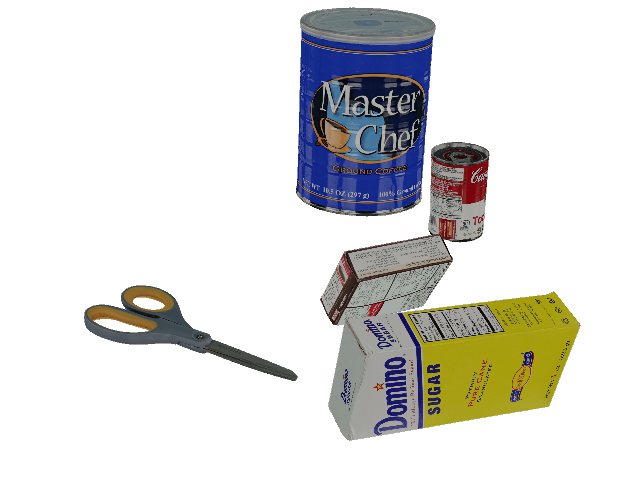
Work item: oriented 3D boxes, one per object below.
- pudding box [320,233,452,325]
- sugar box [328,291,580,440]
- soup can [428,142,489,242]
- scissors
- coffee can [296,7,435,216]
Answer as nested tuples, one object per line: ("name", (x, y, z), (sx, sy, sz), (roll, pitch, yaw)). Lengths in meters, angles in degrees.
("pudding box", (0.066, 0.039, 1.071), (0.113, 0.039, 0.090), (-12, -31, -26))
("sugar box", (0.099, 0.094, 0.800), (0.176, 0.093, 0.048), (-8, 40, -21))
("soup can", (0.162, -0.057, 1.263), (0.068, 0.102, 0.068), (0, 25, 0))
("scissors", (-0.111, 0.080, 0.965), (0.202, 0.016, 0.096), (11, 28, 5))
("coffee can", (0.033, -0.102, 0.835), (0.103, 0.140, 0.103), (2, 23, -1))
